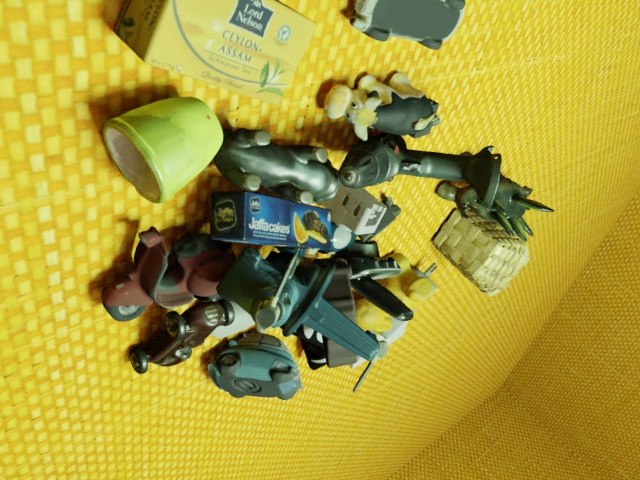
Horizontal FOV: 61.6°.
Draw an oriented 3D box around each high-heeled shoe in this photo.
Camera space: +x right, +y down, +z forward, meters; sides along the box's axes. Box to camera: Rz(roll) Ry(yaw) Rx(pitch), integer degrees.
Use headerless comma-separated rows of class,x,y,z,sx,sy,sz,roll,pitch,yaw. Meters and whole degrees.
high-heeled shoe,-0.038,0.194,1.028,0.145,0.086,0.248,-22,135,-33

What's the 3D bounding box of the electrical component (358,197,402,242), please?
electrical component,0.103,-0.037,0.973,0.102,0.045,0.078,-38,176,-10

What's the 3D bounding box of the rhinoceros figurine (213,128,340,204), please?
rhinoceros figurine,-0.046,-0.085,0.675,0.190,0.112,0.073,10,90,-40

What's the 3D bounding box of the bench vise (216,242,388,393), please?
bench vise,-0.009,0.091,0.705,0.129,0.240,0.224,-55,-175,0

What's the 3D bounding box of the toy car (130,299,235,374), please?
toy car,-0.195,0.141,0.750,0.089,0.053,0.202,-13,159,-46

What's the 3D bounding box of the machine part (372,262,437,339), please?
machine part,0.186,0.145,1.244,0.243,0.079,0.079,-46,149,-2

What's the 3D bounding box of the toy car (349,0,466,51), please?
toy car,0.115,-0.291,0.684,0.201,0.056,0.073,-11,141,-43

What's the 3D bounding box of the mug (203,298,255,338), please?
mug,-0.130,0.096,0.804,0.107,0.081,0.109,-35,155,-2

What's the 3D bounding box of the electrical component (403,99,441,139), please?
electrical component,0.169,-0.201,0.882,0.094,0.021,0.063,-21,140,-35

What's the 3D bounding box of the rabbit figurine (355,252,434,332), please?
rabbit figurine,0.129,0.129,1.132,0.173,0.122,0.162,-34,163,-27

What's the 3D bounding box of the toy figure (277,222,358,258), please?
toy figure,-0.003,-0.004,0.866,0.154,0.064,0.058,-15,173,-44

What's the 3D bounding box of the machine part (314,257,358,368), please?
machine part,0.026,0.117,0.876,0.056,0.179,0.179,-6,140,-4

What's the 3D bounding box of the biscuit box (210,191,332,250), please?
biscuit box,-0.059,-0.022,0.718,0.202,0.059,0.062,7,84,-57

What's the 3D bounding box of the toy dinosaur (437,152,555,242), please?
toy dinosaur,0.342,-0.084,1.057,0.471,0.199,0.105,-8,129,-48

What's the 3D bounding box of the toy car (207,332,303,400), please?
toy car,-0.107,0.211,0.933,0.109,0.162,0.103,79,15,-47

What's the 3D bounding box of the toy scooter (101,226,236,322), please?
toy scooter,-0.179,0.029,0.671,0.184,0.075,0.135,-17,143,-34

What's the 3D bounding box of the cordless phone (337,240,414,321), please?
cordless phone,0.117,0.082,0.986,0.146,0.184,0.088,4,118,-52

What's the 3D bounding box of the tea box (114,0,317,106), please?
tea box,-0.094,-0.202,0.517,0.169,0.068,0.098,1,126,-50

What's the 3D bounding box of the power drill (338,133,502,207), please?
power drill,0.140,-0.098,0.749,0.232,0.207,0.085,-60,152,-68

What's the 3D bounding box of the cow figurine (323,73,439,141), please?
cow figurine,0.085,-0.175,0.737,0.167,0.098,0.068,-19,144,-40
